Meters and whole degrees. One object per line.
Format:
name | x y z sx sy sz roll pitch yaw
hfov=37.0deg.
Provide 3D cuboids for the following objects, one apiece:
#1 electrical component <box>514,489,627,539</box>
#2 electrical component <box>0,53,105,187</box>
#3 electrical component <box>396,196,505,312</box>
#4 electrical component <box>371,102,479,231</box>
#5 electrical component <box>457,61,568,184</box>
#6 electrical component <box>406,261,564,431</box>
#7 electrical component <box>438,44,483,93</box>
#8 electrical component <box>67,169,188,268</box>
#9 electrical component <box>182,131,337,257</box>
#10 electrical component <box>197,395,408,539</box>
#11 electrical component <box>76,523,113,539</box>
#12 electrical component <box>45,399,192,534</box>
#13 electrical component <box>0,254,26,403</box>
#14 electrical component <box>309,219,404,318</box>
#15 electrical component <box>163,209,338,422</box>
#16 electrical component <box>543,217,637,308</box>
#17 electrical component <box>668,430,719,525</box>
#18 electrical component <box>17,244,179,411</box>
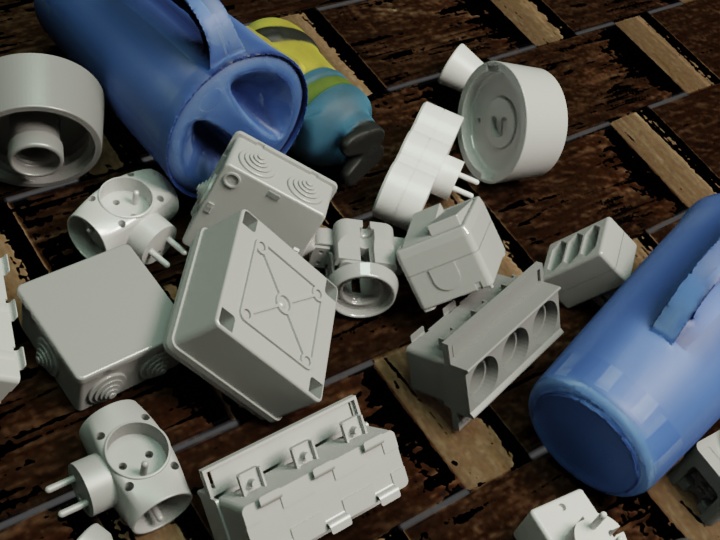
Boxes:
electrical component | 0.155 0.188 0.723 0.047 0.075 0.083 -16 58 -28
electrical component | -0.249 -0.106 0.823 0.108 0.108 0.060 -1 58 -18
electrical component | 0.072 -0.019 0.851 0.061 0.062 0.096 64 22 -13
electrical component | 0.067 -0.084 0.936 0.074 0.052 0.138 24 49 3
electrical component | 0.142 -0.132 0.966 0.060 0.108 0.108 -4 53 -28
electrical component | 0.095 0.053 0.820 0.063 0.078 0.121 18 41 38
electrical component | 0.114 -0.183 1.041 0.065 0.044 0.044 33 50 5
electrical component | -0.168 -0.031 0.824 0.079 0.044 0.077 38 50 14
electrical component | -0.078 -0.042 0.816 0.100 0.099 0.048 28 34 -11
electrical component | -0.034 0.143 0.702 0.121 0.063 0.078 -23 102 -31
electrical component | -0.156 0.184 0.655 0.046 0.040 0.040 36 50 5
electrical component | -0.161 0.133 0.691 0.079 0.044 0.077 -21 61 -31
electrical component | -0.271 0.032 0.722 0.063 0.079 0.121 16 41 -44
electrical component | 0.000 0.000 0.843 0.078 0.058 0.057 7 47 -12
electrical component | -0.074 0.033 0.760 0.109 0.056 0.108 42 39 -33
electrical component | 0.203 0.006 0.901 0.077 0.066 0.047 43 46 -20
electrical component | 0.290 0.145 0.815 0.089 0.055 0.050 -19 60 -30
electrical component | -0.181 0.041 0.758 0.100 0.048 0.099 -25 63 -32
